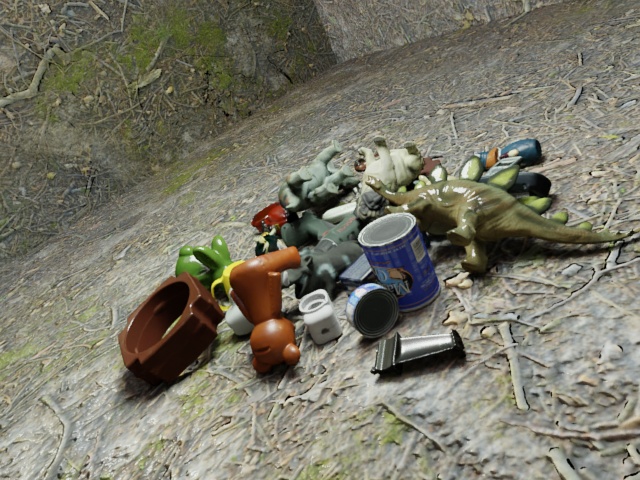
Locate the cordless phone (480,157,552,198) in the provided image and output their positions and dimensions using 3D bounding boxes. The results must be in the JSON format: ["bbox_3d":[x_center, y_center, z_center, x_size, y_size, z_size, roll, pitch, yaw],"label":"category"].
[{"bbox_3d":[0.402,-0.127,1.092,0.147,0.088,0.184,-2,29,42],"label":"cordless phone"}]

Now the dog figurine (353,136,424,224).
[{"bbox_3d":[0.162,-0.117,1.208,0.172,0.190,0.121,6,-15,-12],"label":"dog figurine"}]

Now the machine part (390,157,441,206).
[{"bbox_3d":[0.223,-0.145,1.329,0.179,0.056,0.179,-20,24,9],"label":"machine part"}]

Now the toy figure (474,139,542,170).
[{"bbox_3d":[0.423,-0.191,1.229,0.155,0.064,0.058,-10,65,40],"label":"toy figure"}]

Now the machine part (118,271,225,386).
[{"bbox_3d":[-0.300,0.176,1.084,0.201,0.087,0.201,-46,32,-5],"label":"machine part"}]

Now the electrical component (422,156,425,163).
[{"bbox_3d":[0.225,-0.190,1.325,0.063,0.021,0.094,-26,23,-10],"label":"electrical component"}]

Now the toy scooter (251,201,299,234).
[{"bbox_3d":[-0.126,-0.057,1.461,0.135,0.075,0.184,-25,21,1],"label":"toy scooter"}]

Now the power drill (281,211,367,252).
[{"bbox_3d":[-0.003,-0.004,1.228,0.232,0.085,0.207,-36,22,-27],"label":"power drill"}]

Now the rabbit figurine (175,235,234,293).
[{"bbox_3d":[-0.243,0.069,1.255,0.170,0.158,0.121,9,29,29],"label":"rabbit figurine"}]

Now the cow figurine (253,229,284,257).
[{"bbox_3d":[-0.122,0.020,1.272,0.068,0.098,0.167,-32,24,2],"label":"cow figurine"}]

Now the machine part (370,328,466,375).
[{"bbox_3d":[0.144,0.163,0.798,0.139,0.039,0.084,-15,20,25],"label":"machine part"}]

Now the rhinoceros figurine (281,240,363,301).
[{"bbox_3d":[-0.001,0.061,1.056,0.190,0.112,0.073,-21,26,-9],"label":"rhinoceros figurine"}]

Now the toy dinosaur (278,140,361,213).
[{"bbox_3d":[-0.033,-0.130,1.361,0.192,0.131,0.405,-39,-2,41],"label":"toy dinosaur"}]

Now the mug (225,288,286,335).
[{"bbox_3d":[-0.139,0.132,1.059,0.107,0.109,0.081,-37,25,5],"label":"mug"}]

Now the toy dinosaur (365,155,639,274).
[{"bbox_3d":[0.285,-0.049,0.944,0.472,0.104,0.198,25,65,31],"label":"toy dinosaur"}]

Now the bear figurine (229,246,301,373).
[{"bbox_3d":[-0.081,0.124,0.950,0.120,0.196,0.132,-29,-8,36],"label":"bear figurine"}]

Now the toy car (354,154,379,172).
[{"bbox_3d":[0.182,-0.213,1.449,0.202,0.053,0.089,-13,20,-32],"label":"toy car"}]

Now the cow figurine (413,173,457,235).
[{"bbox_3d":[0.253,-0.080,1.140,0.127,0.085,0.195,-4,32,27],"label":"cow figurine"}]

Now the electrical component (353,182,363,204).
[{"bbox_3d":[0.120,-0.096,1.285,0.078,0.102,0.045,-28,-21,28],"label":"electrical component"}]

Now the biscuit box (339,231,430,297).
[{"bbox_3d":[0.129,0.038,1.039,0.203,0.059,0.063,-41,27,-30],"label":"biscuit box"}]
